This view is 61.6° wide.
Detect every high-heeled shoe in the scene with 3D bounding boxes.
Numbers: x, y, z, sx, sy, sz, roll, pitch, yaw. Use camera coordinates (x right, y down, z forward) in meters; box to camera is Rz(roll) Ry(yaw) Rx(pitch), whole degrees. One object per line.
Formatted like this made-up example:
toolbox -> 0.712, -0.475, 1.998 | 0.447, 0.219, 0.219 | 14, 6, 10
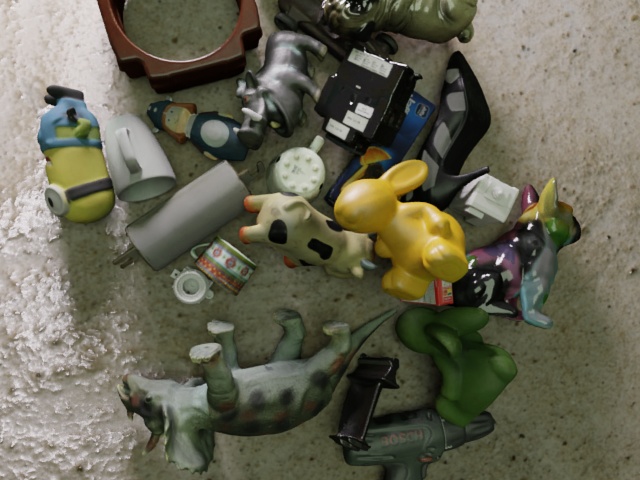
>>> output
high-heeled shoe -> 0.179, -0.160, 0.818 | 0.086, 0.145, 0.249 | 25, 55, -44

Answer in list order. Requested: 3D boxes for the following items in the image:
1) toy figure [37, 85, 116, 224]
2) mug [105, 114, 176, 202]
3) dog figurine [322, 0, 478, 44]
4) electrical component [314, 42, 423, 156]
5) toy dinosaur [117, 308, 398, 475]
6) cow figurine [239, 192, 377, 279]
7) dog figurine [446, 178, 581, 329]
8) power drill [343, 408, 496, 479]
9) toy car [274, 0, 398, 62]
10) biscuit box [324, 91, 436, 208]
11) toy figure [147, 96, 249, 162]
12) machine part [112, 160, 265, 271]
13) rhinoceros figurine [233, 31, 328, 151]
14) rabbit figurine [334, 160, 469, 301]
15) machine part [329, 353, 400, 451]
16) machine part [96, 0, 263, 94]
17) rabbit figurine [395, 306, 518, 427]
toy figure -> -0.329, -0.112, 0.724 | 0.089, 0.082, 0.180 | -4, 88, -6
mug -> -0.255, -0.117, 0.725 | 0.081, 0.109, 0.107 | -23, 80, -2
dog figurine -> 0.114, -0.308, 0.750 | 0.172, 0.121, 0.190 | 45, 75, 1
electrical component -> 0.059, -0.187, 0.735 | 0.115, 0.058, 0.134 | 38, 109, 33
toy dinosaur -> -0.069, 0.205, 0.747 | 0.405, 0.131, 0.192 | -3, 107, -18
cow figurine -> -0.002, -0.002, 0.740 | 0.194, 0.127, 0.085 | 34, 59, -43
dog figurine -> 0.288, 0.011, 0.800 | 0.192, 0.108, 0.219 | 14, 84, -5
power drill -> 0.148, 0.354, 0.791 | 0.232, 0.086, 0.207 | 3, 93, -7
toy car -> 0.027, -0.303, 0.789 | 0.202, 0.053, 0.089 | 38, 82, -5
biscuit box -> 0.088, -0.127, 0.791 | 0.063, 0.059, 0.202 | 34, 85, -6
toy figure -> -0.172, -0.159, 0.758 | 0.154, 0.057, 0.064 | 21, 64, -6
machine part -> -0.178, -0.034, 0.747 | 0.243, 0.079, 0.079 | -36, 95, -8
rhinoceros figurine -> -0.058, -0.208, 0.739 | 0.112, 0.073, 0.190 | 22, 68, -16
rabbit figurine -> 0.101, -0.028, 0.690 | 0.173, 0.122, 0.162 | 26, 61, -18
machine part -> 0.064, 0.228, 0.763 | 0.039, 0.084, 0.139 | 46, 58, -37
machine part -> -0.194, -0.317, 0.740 | 0.201, 0.087, 0.201 | -17, 91, -8
rabbit figurine -> 0.180, 0.160, 0.763 | 0.170, 0.159, 0.121 | 38, 64, 15
